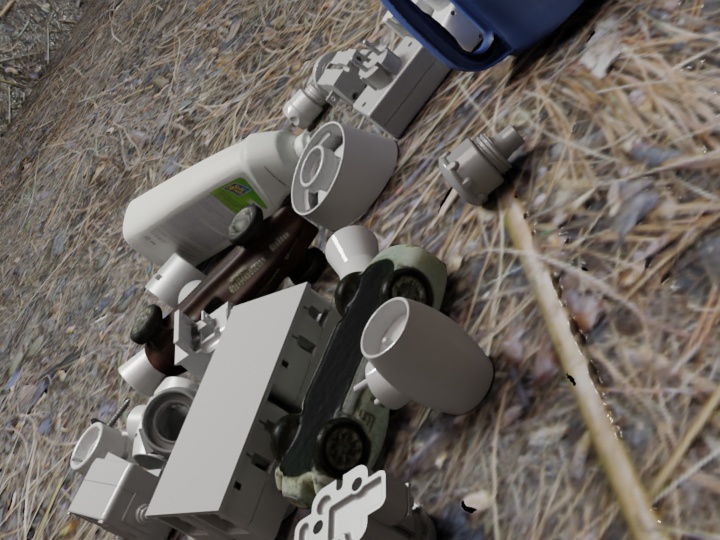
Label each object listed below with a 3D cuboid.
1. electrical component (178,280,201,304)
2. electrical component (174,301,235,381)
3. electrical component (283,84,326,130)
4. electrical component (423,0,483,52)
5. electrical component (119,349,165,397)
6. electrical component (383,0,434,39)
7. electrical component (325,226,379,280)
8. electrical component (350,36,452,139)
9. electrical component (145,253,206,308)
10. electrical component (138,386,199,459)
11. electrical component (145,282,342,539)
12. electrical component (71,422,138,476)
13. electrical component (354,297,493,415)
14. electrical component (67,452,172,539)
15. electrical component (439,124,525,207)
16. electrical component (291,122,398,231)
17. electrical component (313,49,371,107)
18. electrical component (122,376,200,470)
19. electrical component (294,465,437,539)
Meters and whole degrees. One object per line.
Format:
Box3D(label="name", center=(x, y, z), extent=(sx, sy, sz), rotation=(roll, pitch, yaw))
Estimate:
Box3D(label="electrical component", center=(-0.149, 0.034, 1.048), extent=(0.040, 0.040, 0.078), rotation=(-58, 27, -8))
Box3D(label="electrical component", center=(-0.121, 0.064, 0.928), extent=(0.064, 0.081, 0.042), rotation=(-34, 34, 18))
Box3D(label="electrical component", center=(-0.052, -0.182, 1.150), extent=(0.061, 0.035, 0.035), rotation=(-46, 28, 10))
Box3D(label="electrical component", center=(0.082, -0.242, 0.955), extent=(0.077, 0.079, 0.043), rotation=(-59, 21, -9))
Box3D(label="electrical component", center=(-0.203, 0.089, 1.073), extent=(0.065, 0.044, 0.044), rotation=(-48, 27, 1))
Box3D(label="electrical component", center=(0.074, -0.251, 1.004), extent=(0.089, 0.056, 0.050), rotation=(-57, 27, -6))
Box3D(label="electrical component", center=(0.000, 0.000, 0.851), extent=(0.044, 0.044, 0.065), rotation=(-45, 33, 17))
Box3D(label="electrical component", center=(0.025, -0.177, 0.976), extent=(0.083, 0.076, 0.047), rotation=(-52, 27, 4))
Box3D(label="electrical component", center=(-0.187, 0.015, 1.117), extent=(0.047, 0.055, 0.055), rotation=(-53, 27, -6))
Box3D(label="electrical component", center=(-0.147, 0.127, 0.888), extent=(0.078, 0.057, 0.058), rotation=(-22, 75, 3))
Box3D(label="electrical component", center=(-0.079, 0.112, 0.825), extent=(0.105, 0.060, 0.186), rotation=(-18, 44, 49))
Box3D(label="electrical component", center=(-0.242, 0.177, 1.024), extent=(0.055, 0.047, 0.055), rotation=(-38, 31, 28))
Box3D(label="electrical component", center=(0.030, 0.064, 0.688), extent=(0.079, 0.077, 0.043), rotation=(-36, 32, 32))
Box3D(label="electrical component", center=(-0.192, 0.194, 0.909), extent=(0.096, 0.062, 0.061), rotation=(-9, 51, 54))
Box3D(label="electrical component", center=(0.093, -0.081, 0.794), extent=(0.062, 0.048, 0.048), rotation=(-40, 29, 11))
Box3D(label="electrical component", center=(-0.017, -0.085, 0.976), extent=(0.099, 0.064, 0.099), rotation=(-39, 41, 44))
Box3D(label="electrical component", center=(-0.018, -0.199, 1.104), extent=(0.066, 0.048, 0.055), rotation=(-57, 35, -6))
Box3D(label="electrical component", center=(-0.182, 0.139, 0.964), extent=(0.079, 0.043, 0.077), rotation=(-5, 53, 34))
Box3D(label="electrical component", center=(0.008, 0.157, 0.638), extent=(0.078, 0.057, 0.058), rotation=(-38, 31, 29))
